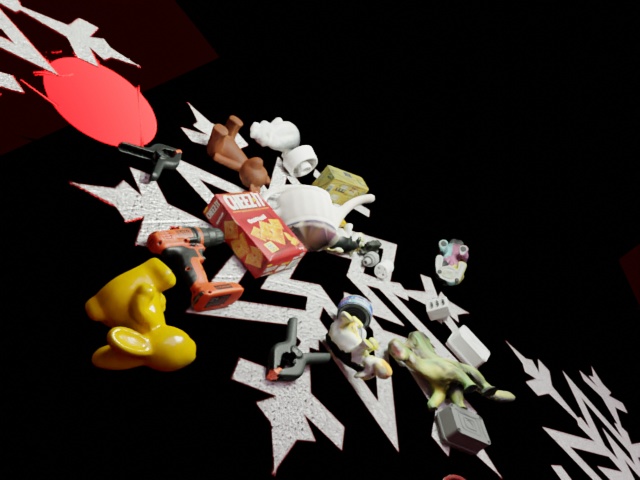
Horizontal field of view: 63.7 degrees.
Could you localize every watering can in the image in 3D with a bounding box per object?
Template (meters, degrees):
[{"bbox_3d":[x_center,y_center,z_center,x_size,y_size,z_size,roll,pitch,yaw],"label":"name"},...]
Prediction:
[{"bbox_3d":[0.004,-0.071,1.403,0.348,0.101,0.230,2,45,-14],"label":"watering can"}]

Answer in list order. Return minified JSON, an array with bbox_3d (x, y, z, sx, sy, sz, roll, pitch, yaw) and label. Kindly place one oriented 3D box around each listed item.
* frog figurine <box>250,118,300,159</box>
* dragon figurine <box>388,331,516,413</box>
[{"bbox_3d":[-0.147,-0.348,1.680,0.157,0.121,0.141,36,44,-36],"label":"frog figurine"},{"bbox_3d":[0.323,0.319,1.328,0.407,0.120,0.248,18,27,-40],"label":"dragon figurine"}]
